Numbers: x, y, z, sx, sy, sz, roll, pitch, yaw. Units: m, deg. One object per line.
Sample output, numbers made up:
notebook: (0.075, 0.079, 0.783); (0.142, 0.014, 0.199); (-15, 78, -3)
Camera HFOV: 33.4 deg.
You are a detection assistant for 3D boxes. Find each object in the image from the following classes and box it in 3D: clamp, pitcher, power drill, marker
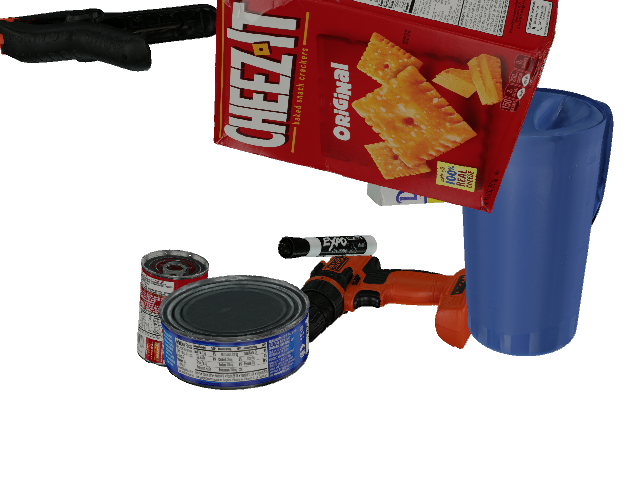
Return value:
clamp: (-0.162, -0.155, 0.797); (0.172, 0.039, 0.120); (11, 22, 29)
pitcher: (0.205, -0.019, 1.022); (0.149, 0.243, 0.145); (1, 27, 8)
power drill: (0.071, 0.065, 1.140); (0.188, 0.057, 0.184); (9, 30, 21)
marker: (0.006, 0.005, 0.940); (0.020, 0.020, 0.120); (0, 1, 41)

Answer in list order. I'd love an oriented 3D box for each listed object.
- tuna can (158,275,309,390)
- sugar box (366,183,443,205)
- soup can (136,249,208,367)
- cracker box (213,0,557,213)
tuna can: (-0.048, 0.052, 0.612); (0.086, 0.034, 0.086); (-1, 21, 0)
sugar box: (0.147, -0.093, 1.274); (0.176, 0.093, 0.048); (-6, 26, -21)
soup can: (-0.151, 0.069, 1.083); (0.068, 0.102, 0.068); (6, 21, -2)
cracker box: (0.036, -0.113, 0.733); (0.214, 0.072, 0.164); (14, -36, 4)
